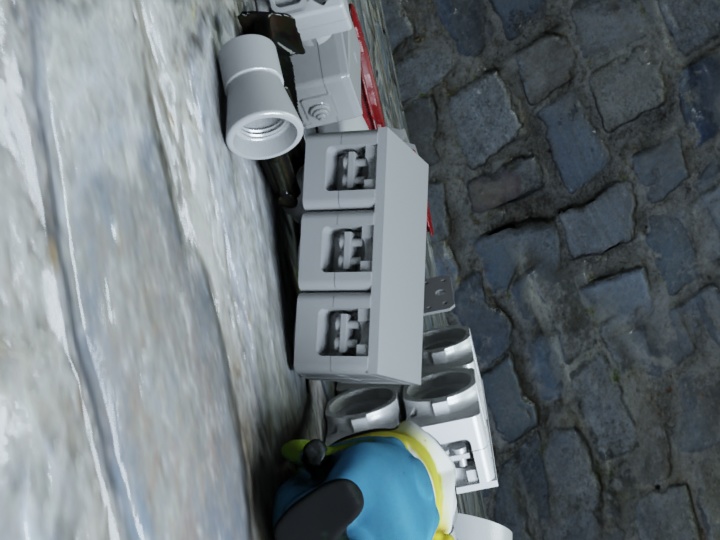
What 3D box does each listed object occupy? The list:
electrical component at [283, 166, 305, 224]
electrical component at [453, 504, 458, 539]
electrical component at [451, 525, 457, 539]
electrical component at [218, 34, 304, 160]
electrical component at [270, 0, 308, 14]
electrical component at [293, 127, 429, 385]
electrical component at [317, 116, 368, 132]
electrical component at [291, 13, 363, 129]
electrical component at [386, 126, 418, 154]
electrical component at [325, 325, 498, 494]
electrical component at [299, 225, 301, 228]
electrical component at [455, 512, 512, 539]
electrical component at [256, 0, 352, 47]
[{"bbox_3d":[-0.037,-0.048,0.738,0.035,0.035,0.061,-95,172,-48],"label":"electrical component"},{"bbox_3d":[0.075,0.273,1.019,0.073,0.052,0.138,54,26,-74],"label":"electrical component"},{"bbox_3d":[0.055,0.241,0.910,0.138,0.052,0.073,-67,144,-79],"label":"electrical component"},{"bbox_3d":[-0.060,-0.102,0.618,0.044,0.044,0.065,66,9,-62],"label":"electrical component"},{"bbox_3d":[-0.060,-0.226,0.769,0.057,0.058,0.078,-67,145,-83],"label":"electrical component"},{"bbox_3d":[-0.001,-0.005,0.686,0.089,0.062,0.150,27,64,-67],"label":"electrical component"},{"bbox_3d":[-0.002,-0.106,1.014,0.079,0.043,0.077,18,52,-41],"label":"electrical component"},{"bbox_3d":[-0.029,-0.168,0.909,0.061,0.061,0.096,66,14,-62],"label":"electrical component"},{"bbox_3d":[0.032,-0.131,1.321,0.121,0.079,0.063,51,56,-76],"label":"electrical component"},{"bbox_3d":[0.037,0.099,0.788,0.186,0.105,0.060,-78,155,-74],"label":"electrical component"},{"bbox_3d":[-0.023,-0.018,0.779,0.044,0.044,0.065,63,12,-67],"label":"electrical component"},{"bbox_3d":[0.114,0.292,1.153,0.099,0.099,0.064,66,19,-60],"label":"electrical component"},{"bbox_3d":[-0.041,-0.201,0.846,0.076,0.066,0.047,57,22,-72],"label":"electrical component"}]
